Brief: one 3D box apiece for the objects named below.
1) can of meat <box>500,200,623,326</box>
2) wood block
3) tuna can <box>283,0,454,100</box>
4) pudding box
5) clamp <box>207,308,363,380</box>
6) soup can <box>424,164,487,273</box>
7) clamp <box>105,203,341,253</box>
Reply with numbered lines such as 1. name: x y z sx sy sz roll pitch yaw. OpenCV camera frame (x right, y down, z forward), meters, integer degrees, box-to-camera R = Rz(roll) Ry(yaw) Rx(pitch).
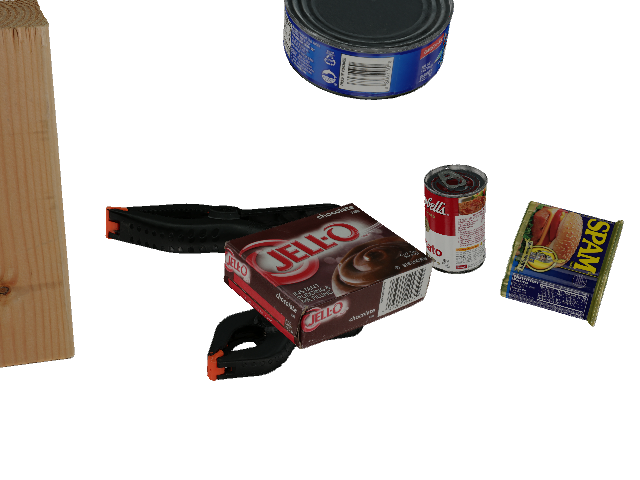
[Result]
1. can of meat: 0.211 0.017 0.934 0.084 0.057 0.102 16 46 16
2. wood block: -0.205 -0.034 0.645 0.090 0.206 0.090 -6 23 -17
3. tuna can: 0.023 -0.111 0.546 0.086 0.086 0.034 0 -43 -4
4. pudding box: 0.005 0.021 0.718 0.113 0.039 0.090 -16 38 -35
5. clamp: -0.054 0.085 1.087 0.171 0.039 0.120 -21 38 -33
6. soup can: 0.148 -0.023 1.171 0.068 0.102 0.068 -3 32 2
7. clamp: -0.075 -0.007 0.892 0.210 0.036 0.164 2 13 -6
